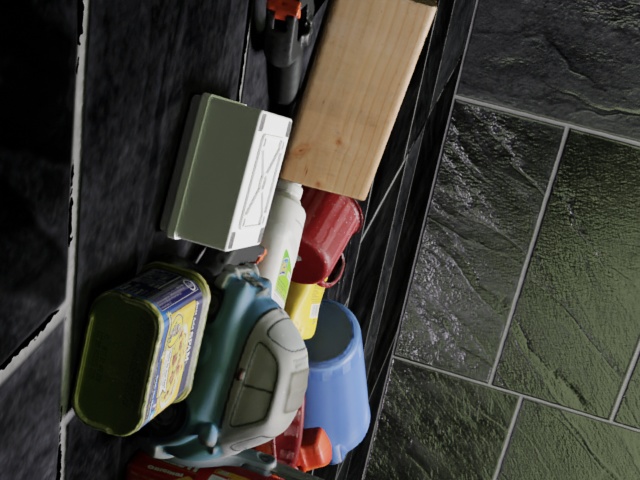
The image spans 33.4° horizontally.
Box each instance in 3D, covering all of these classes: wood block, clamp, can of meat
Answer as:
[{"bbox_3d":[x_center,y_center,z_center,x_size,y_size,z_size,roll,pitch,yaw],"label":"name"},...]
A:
[{"bbox_3d":[0.033,-0.153,1.008,0.091,0.090,0.206,-85,-168,-58],"label":"wood block"},{"bbox_3d":[-0.026,-0.175,0.924,0.171,0.039,0.120,-39,139,-78],"label":"clamp"},{"bbox_3d":[-0.121,0.074,0.725,0.083,0.057,0.102,-36,141,-72],"label":"can of meat"},{"bbox_3d":[-0.095,0.043,0.883,0.209,0.036,0.165,-55,159,-52],"label":"clamp"}]

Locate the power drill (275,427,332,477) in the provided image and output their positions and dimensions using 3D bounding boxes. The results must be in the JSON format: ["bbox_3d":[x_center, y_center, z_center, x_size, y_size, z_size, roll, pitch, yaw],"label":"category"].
[{"bbox_3d":[-0.035,0.293,1.277,0.187,0.184,0.057,-63,141,-71],"label":"power drill"}]

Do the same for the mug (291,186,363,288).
[{"bbox_3d":[-0.007,0.001,1.136,0.081,0.093,0.117,-60,137,-38],"label":"mug"}]

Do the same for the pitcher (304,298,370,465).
[{"bbox_3d":[-0.002,0.174,1.420,0.144,0.149,0.243,-50,157,-28],"label":"pitcher"}]

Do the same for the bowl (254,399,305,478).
[{"bbox_3d":[-0.059,0.194,1.225,0.162,0.055,0.162,2,90,-79],"label":"bowl"}]

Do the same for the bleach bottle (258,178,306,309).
[{"bbox_3d":[-0.062,0.058,1.027,0.102,0.068,0.251,77,28,-72],"label":"bleach bottle"}]

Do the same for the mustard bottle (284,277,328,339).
[{"bbox_3d":[-0.013,0.018,1.248,0.096,0.058,0.191,9,97,-73],"label":"mustard bottle"}]

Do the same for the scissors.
[{"bbox_3d":[-0.057,0.177,0.903,0.096,0.201,0.016,-110,-142,-65],"label":"scissors"}]

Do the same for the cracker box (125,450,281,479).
[{"bbox_3d":[-0.096,0.294,0.910,0.072,0.164,0.214,-42,146,-69],"label":"cracker box"}]
